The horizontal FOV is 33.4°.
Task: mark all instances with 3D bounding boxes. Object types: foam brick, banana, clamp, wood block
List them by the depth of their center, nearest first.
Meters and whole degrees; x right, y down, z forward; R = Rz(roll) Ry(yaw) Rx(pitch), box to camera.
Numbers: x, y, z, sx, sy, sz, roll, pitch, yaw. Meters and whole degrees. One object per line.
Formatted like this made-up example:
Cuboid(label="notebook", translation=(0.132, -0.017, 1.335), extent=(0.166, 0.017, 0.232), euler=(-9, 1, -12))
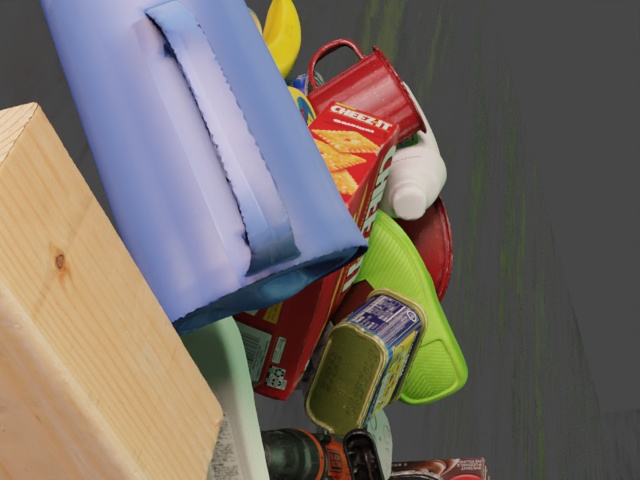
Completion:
Cuboid(label="wood block", translation=(-0.132, 0.051, 0.500), extent=(0.090, 0.090, 0.206), euler=(-77, 150, -49))
Cuboid(label="clamp", translation=(0.048, 0.225, 0.847), extent=(0.171, 0.039, 0.120), euler=(66, 22, -61))
Cuboid(label="foam brick", translation=(0.036, 0.086, 0.967), extent=(0.051, 0.053, 0.078), euler=(-128, -162, -52))
Cuboid(label="banana", translation=(-0.050, -0.175, 0.968), extent=(0.069, 0.037, 0.197), euler=(53, 27, -24))

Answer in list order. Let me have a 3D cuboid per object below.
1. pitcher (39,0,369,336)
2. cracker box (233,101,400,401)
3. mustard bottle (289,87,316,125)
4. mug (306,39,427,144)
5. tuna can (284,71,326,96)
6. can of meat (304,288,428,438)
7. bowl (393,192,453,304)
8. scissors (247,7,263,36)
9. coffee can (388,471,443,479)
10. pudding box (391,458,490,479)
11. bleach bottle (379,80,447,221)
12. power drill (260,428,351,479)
Cuboid(label="pitcher", translation=(-0.075, -0.075, 0.614), extent=(0.144, 0.149, 0.243), euler=(-13, 78, -56))
Cuboid(label="cracker box", translation=(-0.005, 0.001, 0.823), extent=(0.213, 0.072, 0.164), euler=(-55, 164, -65))
Cuboid(label="mustard bottle", translation=(-0.041, -0.083, 0.893), extent=(0.191, 0.058, 0.096), euler=(11, 87, -72))
Cuboid(label="mug", translation=(0.033, -0.126, 0.971), extent=(0.117, 0.081, 0.093), euler=(58, 2, -3))
Cuboid(label="tuna can", translation=(-0.011, -0.120, 1.047), extent=(0.086, 0.034, 0.086), euler=(-11, 90, -72))
Cuboid(label="can of meat", translation=(0.036, 0.100, 0.861), extent=(0.083, 0.057, 0.102), euler=(-31, 143, -59))
Cuboid(label="bowl", translation=(0.069, 0.004, 1.101), extent=(0.055, 0.162, 0.162), euler=(-7, 85, -29))
Cuboid(label="scissors", translation=(-0.085, -0.177, 0.790), extent=(0.201, 0.016, 0.096), euler=(-14, 91, -73))
Cuboid(label="coffee can", translation=(0.080, 0.296, 0.969), extent=(0.102, 0.103, 0.140), euler=(-41, 118, -69))
Cuboid(label="pudding box", translation=(0.110, 0.263, 1.059), extent=(0.090, 0.114, 0.039), euler=(-74, 151, -54))
Cuboid(label="bleach bottle", translation=(0.065, -0.082, 1.051), extent=(0.251, 0.102, 0.068), euler=(-97, 164, -63))
Cuboid(label="power drill", translation=(-0.009, 0.237, 0.807), extent=(0.184, 0.057, 0.187), euler=(33, 49, -66))
